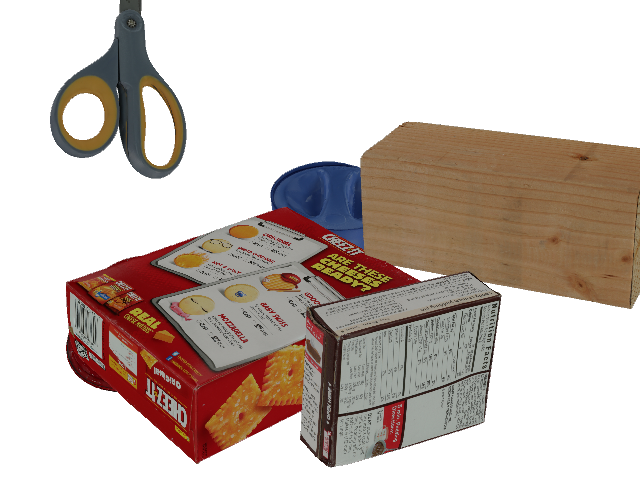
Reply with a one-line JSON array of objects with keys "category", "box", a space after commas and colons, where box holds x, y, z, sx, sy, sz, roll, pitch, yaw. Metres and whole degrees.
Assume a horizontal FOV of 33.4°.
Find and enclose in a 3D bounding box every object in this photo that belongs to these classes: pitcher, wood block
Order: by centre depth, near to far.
[{"category": "wood block", "box": [0.142, -0.025, 0.798, 0.206, 0.090, 0.090, 10, 28, 27]}, {"category": "pitcher", "box": [0.008, 0.053, 1.119, 0.149, 0.243, 0.145, -8, 35, -14]}]

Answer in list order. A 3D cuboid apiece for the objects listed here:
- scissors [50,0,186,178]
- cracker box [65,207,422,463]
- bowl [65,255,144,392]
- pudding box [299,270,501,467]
[{"category": "scissors", "box": [-0.143, -0.133, 0.704, 0.096, 0.202, 0.016, -10, -14, -28]}, {"category": "cracker box", "box": [-0.055, 0.060, 0.794, 0.213, 0.072, 0.164, -21, 37, -38]}, {"category": "bowl", "box": [-0.171, 0.065, 1.007, 0.162, 0.055, 0.162, -9, 41, 8]}, {"category": "pudding box", "box": [0.046, 0.073, 0.610, 0.113, 0.090, 0.039, -12, 29, -28]}]
